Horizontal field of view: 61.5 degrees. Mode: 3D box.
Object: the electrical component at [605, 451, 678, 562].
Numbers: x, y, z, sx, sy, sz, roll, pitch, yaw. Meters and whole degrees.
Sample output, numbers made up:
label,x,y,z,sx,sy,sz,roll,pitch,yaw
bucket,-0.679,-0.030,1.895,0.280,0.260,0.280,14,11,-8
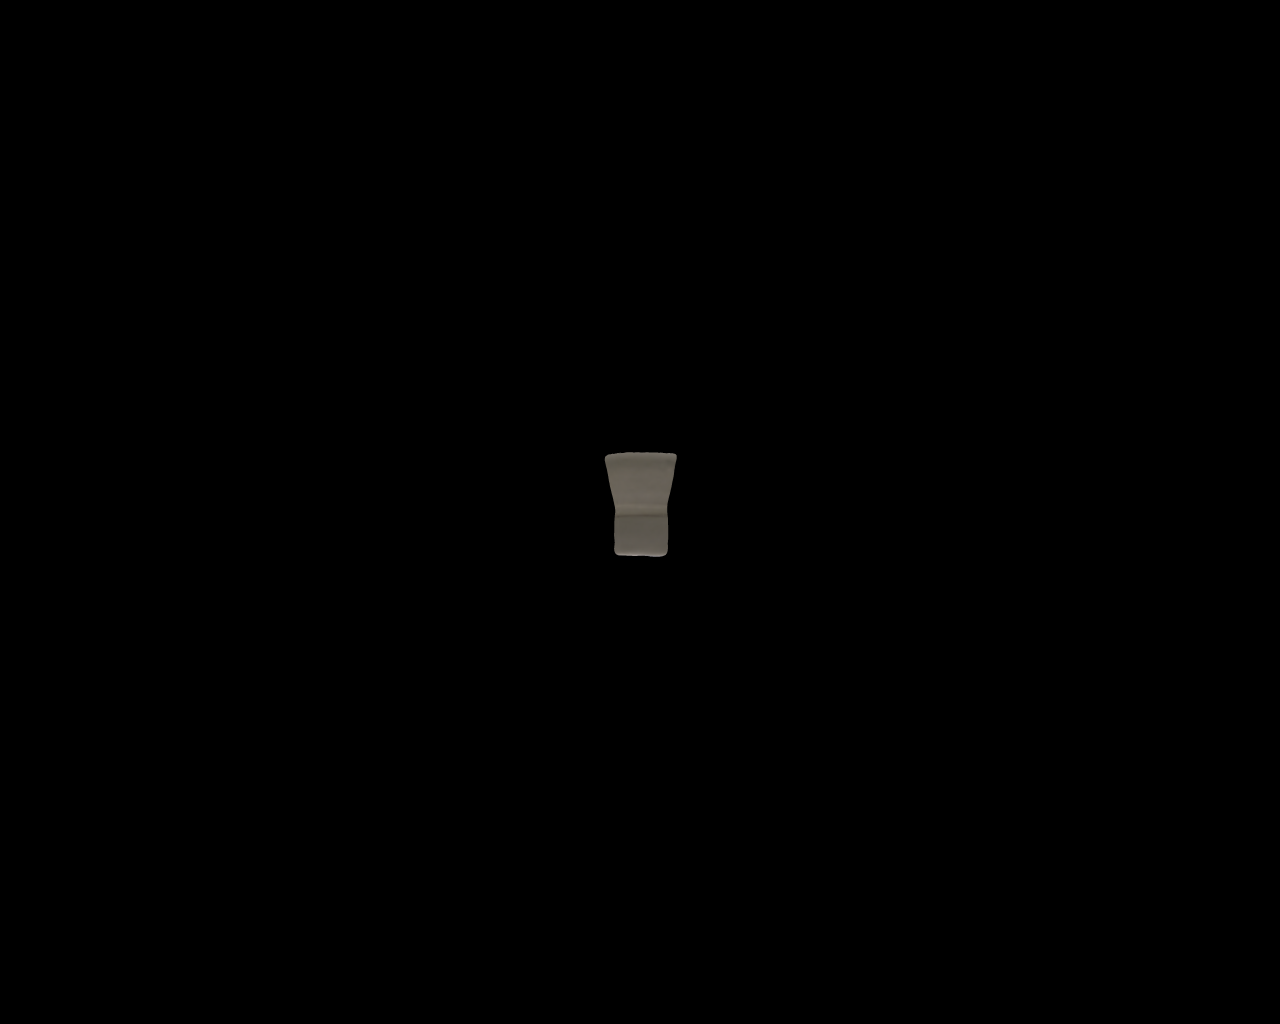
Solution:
label,x,y,z,sx,sy,sz,roll,pitch,yaw
electrical component,0.001,-0.003,0.650,0.044,0.065,0.044,0,-2,0
